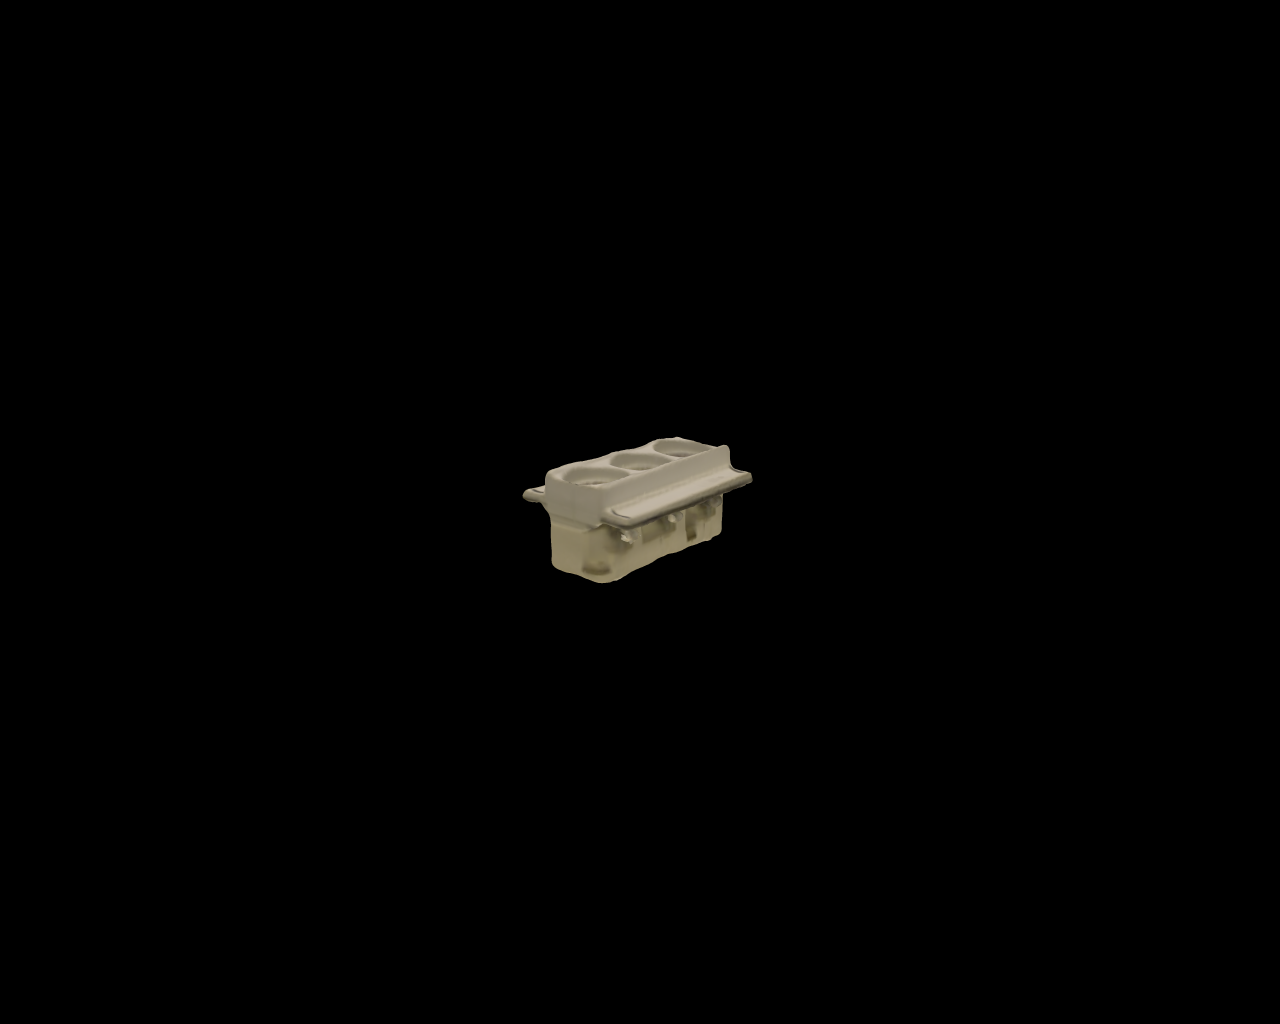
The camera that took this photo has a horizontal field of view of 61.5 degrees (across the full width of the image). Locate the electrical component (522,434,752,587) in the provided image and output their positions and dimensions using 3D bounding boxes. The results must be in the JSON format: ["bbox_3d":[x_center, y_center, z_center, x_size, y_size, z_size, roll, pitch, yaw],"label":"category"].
[{"bbox_3d":[0.001,-0.003,0.650,0.079,0.063,0.121,14,22,38],"label":"electrical component"}]
